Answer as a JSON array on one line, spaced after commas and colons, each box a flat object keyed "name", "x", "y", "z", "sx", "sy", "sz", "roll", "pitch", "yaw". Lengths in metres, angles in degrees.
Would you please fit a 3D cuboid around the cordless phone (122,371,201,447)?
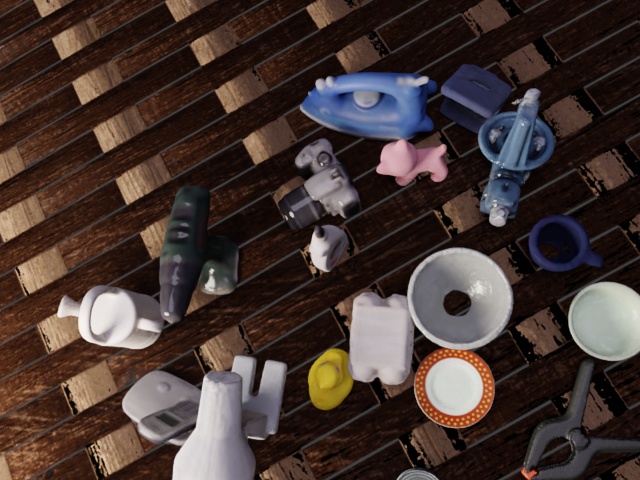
[{"name": "cordless phone", "x": -0.264, "y": 0.278, "z": 0.933, "sx": 0.147, "sy": 0.185, "sz": 0.094, "roll": 22, "pitch": 82, "yaw": 14}]

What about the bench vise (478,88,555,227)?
[{"name": "bench vise", "x": 0.321, "y": -0.132, "z": 0.917, "sx": 0.121, "sy": 0.220, "sz": 0.207, "roll": -5, "pitch": 76, "yaw": 8}]

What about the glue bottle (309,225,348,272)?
[{"name": "glue bottle", "x": 0.009, "y": 0.003, "z": 0.959, "sx": 0.037, "sy": 0.173, "sz": 0.078, "roll": 25, "pitch": 82, "yaw": 14}]

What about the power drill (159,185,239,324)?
[{"name": "power drill", "x": -0.204, "y": 0.033, "z": 0.968, "sx": 0.075, "sy": 0.208, "sz": 0.230, "roll": -2, "pitch": 77, "yaw": 9}]

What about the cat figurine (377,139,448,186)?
[{"name": "cat figurine", "x": 0.160, "y": -0.143, "z": 0.998, "sx": 0.127, "sy": 0.118, "sz": 0.067, "roll": -10, "pitch": 76, "yaw": 7}]

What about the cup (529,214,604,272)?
[{"name": "cup", "x": 0.394, "y": 0.018, "z": 0.935, "sx": 0.117, "sy": 0.095, "sz": 0.092, "roll": 26, "pitch": 82, "yaw": 14}]

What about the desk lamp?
[{"name": "desk lamp", "x": -0.139, "y": 0.284, "z": 0.897, "sx": 0.117, "sy": 0.214, "sz": 0.203, "roll": 6, "pitch": 78, "yaw": 11}]

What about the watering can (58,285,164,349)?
[{"name": "watering can", "x": -0.359, "y": 0.132, "z": 0.977, "sx": 0.172, "sy": 0.194, "sz": 0.101, "roll": -12, "pitch": 75, "yaw": 6}]

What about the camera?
[{"name": "camera", "x": -0.013, "y": -0.092, "z": 1.023, "sx": 0.137, "sy": 0.101, "sz": 0.143, "roll": -30, "pitch": 74, "yaw": 1}]

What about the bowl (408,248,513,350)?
[{"name": "bowl", "x": 0.229, "y": 0.100, "z": 0.953, "sx": 0.167, "sy": 0.075, "sz": 0.167, "roll": -2, "pitch": 77, "yaw": 9}]

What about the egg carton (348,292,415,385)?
[{"name": "egg carton", "x": 0.104, "y": 0.164, "z": 0.961, "sx": 0.107, "sy": 0.069, "sz": 0.150, "roll": 3, "pitch": 78, "yaw": 10}]

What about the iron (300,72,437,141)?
[{"name": "iron", "x": 0.078, "y": -0.259, "z": 1.026, "sx": 0.258, "sy": 0.141, "sz": 0.119, "roll": 4, "pitch": 78, "yaw": 10}]

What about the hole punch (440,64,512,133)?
[{"name": "hole punch", "x": 0.276, "y": -0.263, "z": 1.021, "sx": 0.108, "sy": 0.091, "sz": 0.101, "roll": 33, "pitch": 84, "yaw": 15}]

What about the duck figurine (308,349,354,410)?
[{"name": "duck figurine", "x": 0.014, "y": 0.231, "z": 0.951, "sx": 0.077, "sy": 0.086, "sz": 0.105, "roll": 18, "pitch": 81, "yaw": 13}]
